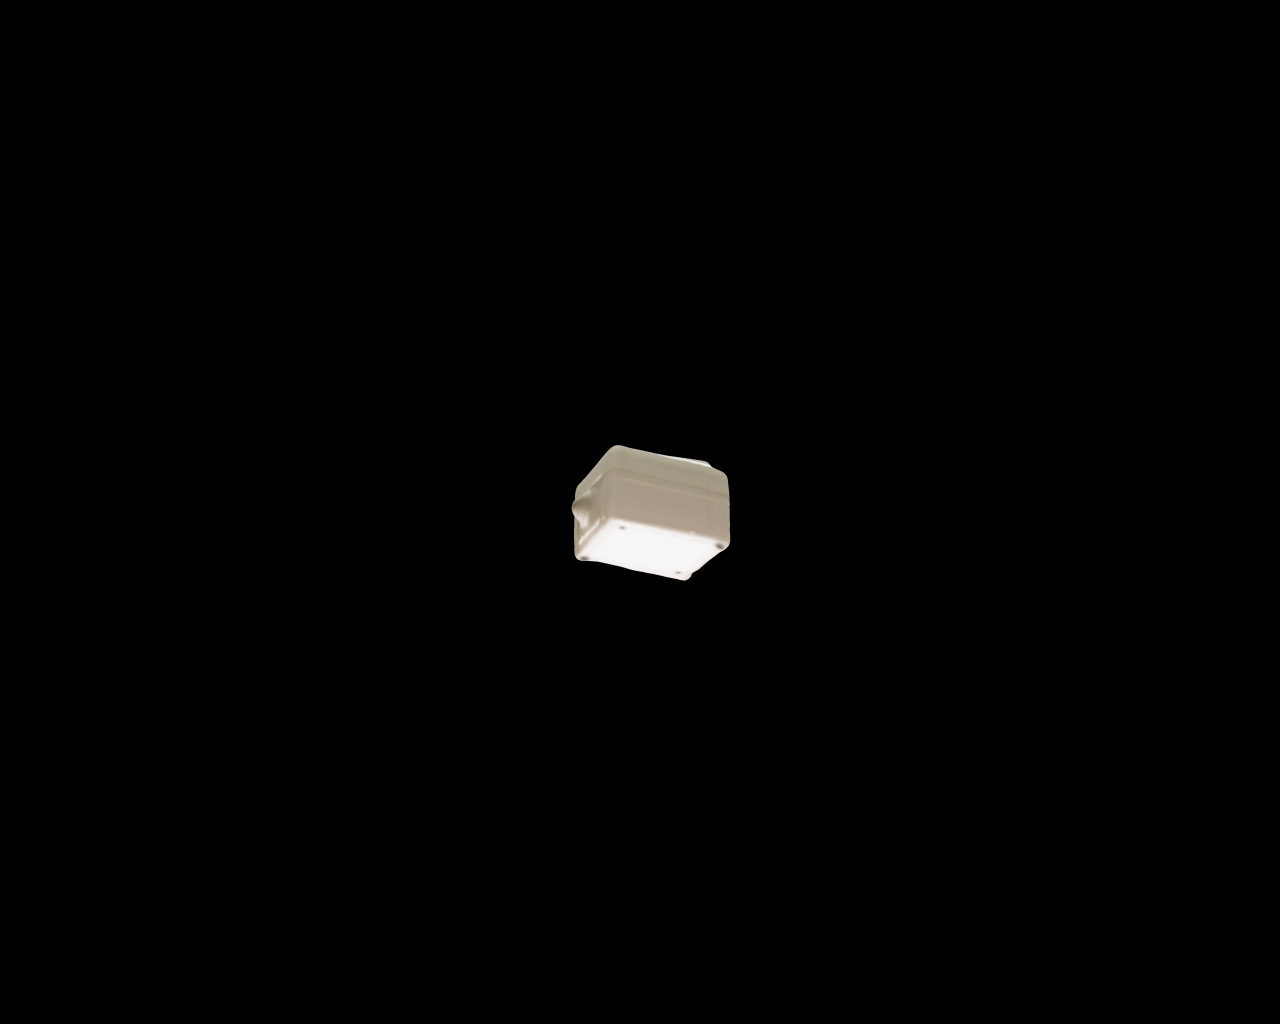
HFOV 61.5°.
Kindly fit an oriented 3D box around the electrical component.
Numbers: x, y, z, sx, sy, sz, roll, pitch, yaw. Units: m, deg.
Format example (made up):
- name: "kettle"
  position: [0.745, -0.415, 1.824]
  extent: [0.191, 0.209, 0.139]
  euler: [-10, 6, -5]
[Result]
- name: "electrical component"
  position: [0.001, -0.003, 0.650]
  extent: [0.096, 0.061, 0.061]
  euler: [13, -32, -22]
